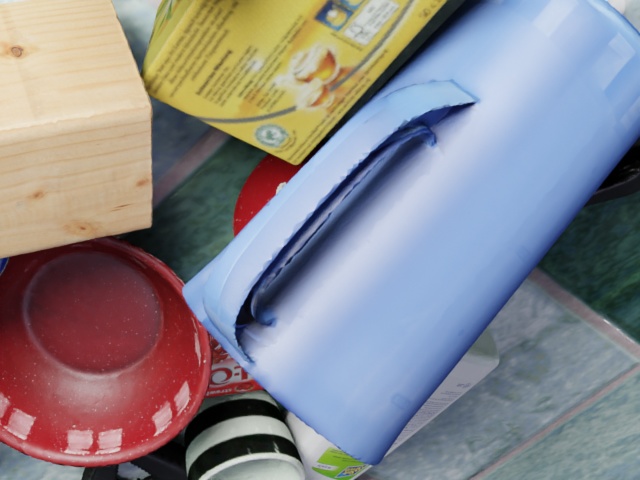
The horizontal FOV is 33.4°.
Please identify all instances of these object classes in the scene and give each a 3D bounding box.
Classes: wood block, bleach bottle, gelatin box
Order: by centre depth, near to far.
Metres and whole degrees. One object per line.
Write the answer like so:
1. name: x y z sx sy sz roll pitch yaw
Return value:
1. wood block: -0.191 -0.045 0.505 0.205 0.091 0.090 -12 145 -18
2. gelatin box: -0.054 0.076 0.752 0.089 0.030 0.073 -5 136 -16
3. bleach bottle: 0.020 0.138 0.825 0.102 0.068 0.251 20 127 -35

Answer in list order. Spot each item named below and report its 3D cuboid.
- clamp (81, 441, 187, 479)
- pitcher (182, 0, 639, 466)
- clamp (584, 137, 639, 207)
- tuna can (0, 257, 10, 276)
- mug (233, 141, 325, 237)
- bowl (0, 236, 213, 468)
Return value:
1. clamp: -0.124 0.211 0.858 0.164 0.036 0.210 -11 135 -5
2. pitcher: 0.052 -0.020 0.526 0.145 0.149 0.243 40 93 -16
3. clamp: 0.231 -0.074 0.704 0.120 0.039 0.172 28 126 -33
4. tuna can: -0.214 0.001 0.580 0.086 0.033 0.086 1 112 1
5. mug: -0.004 0.001 0.643 0.081 0.093 0.117 33 88 -37
6. bowl: -0.144 0.058 0.653 0.162 0.055 0.162 0 113 0
